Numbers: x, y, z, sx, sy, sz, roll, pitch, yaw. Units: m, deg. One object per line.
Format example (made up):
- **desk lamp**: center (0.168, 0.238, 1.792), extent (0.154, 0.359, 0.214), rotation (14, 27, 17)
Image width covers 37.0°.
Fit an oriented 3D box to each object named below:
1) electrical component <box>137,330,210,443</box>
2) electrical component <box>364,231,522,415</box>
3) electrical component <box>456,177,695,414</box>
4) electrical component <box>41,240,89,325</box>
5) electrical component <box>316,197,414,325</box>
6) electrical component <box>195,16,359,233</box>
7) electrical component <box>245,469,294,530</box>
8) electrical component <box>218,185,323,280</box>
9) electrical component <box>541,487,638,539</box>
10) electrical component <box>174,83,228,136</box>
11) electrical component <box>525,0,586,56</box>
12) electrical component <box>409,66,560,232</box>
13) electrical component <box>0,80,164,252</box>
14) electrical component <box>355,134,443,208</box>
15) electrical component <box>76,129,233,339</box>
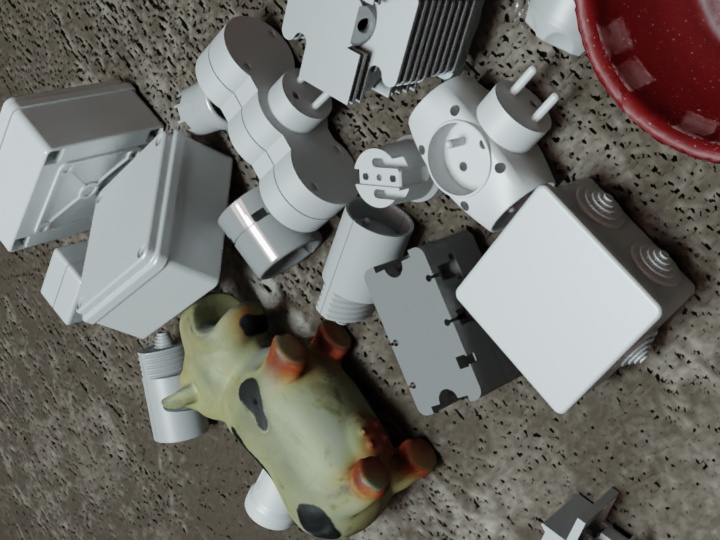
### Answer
- **electrical component**: center (-0.144, 0.086, 0.823), extent (0.043, 0.043, 0.081), rotation (0, 103, 42)
- **electrical component**: center (0.052, 0.029, 0.618), extent (0.050, 0.056, 0.089), rotation (-26, 85, 44)
- **electrical component**: center (0.112, 0.011, 0.563), extent (0.099, 0.048, 0.099), rotation (50, 130, 19)
- **electrical component**: center (-0.179, 0.016, 0.806), extent (0.075, 0.083, 0.047), rotation (46, 129, 21)
- **electrical component**: center (0.000, 0.000, 0.665), extent (0.043, 0.043, 0.081), rotation (39, 126, 27)
- **electrical component**: center (-0.042, -0.099, 0.666), extent (0.074, 0.052, 0.138), rotation (-37, 78, 43)
- **electrical component**: center (-0.057, 0.156, 0.770), extent (0.040, 0.040, 0.046), rotation (39, 121, 27)
- **electrical component**: center (-0.057, -0.026, 0.702), extent (0.055, 0.055, 0.047), rotation (-41, 79, 42)
- **electrical component**: center (0.130, 0.168, 0.602), extent (0.064, 0.042, 0.081), rotation (35, 125, 27)
- **electrical component**: center (-0.099, -0.111, 0.724), extent (0.046, 0.040, 0.040), rotation (-10, 97, 50)
- **electrical component**: center (0.111, -0.139, 0.521), extent (0.043, 0.043, 0.062), rotation (41, 126, 25)
- **electrical component**: center (0.075, -0.074, 0.573), extent (0.077, 0.044, 0.079), rotation (54, 131, 15)
- **electrical component**: center (-0.215, -0.077, 0.792), extent (0.056, 0.109, 0.108), rotation (48, 130, 17)
- **electrical component**: center (0.024, -0.057, 0.623), extent (0.040, 0.046, 0.040), rotation (14, 112, 39)
- **electrical component**: center (-0.142, -0.023, 0.746), extent (0.109, 0.056, 0.108), rotation (-32, 45, 43)
